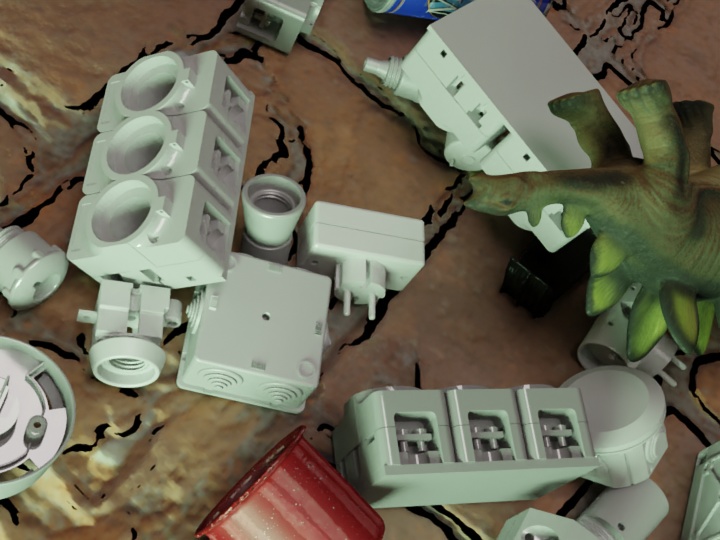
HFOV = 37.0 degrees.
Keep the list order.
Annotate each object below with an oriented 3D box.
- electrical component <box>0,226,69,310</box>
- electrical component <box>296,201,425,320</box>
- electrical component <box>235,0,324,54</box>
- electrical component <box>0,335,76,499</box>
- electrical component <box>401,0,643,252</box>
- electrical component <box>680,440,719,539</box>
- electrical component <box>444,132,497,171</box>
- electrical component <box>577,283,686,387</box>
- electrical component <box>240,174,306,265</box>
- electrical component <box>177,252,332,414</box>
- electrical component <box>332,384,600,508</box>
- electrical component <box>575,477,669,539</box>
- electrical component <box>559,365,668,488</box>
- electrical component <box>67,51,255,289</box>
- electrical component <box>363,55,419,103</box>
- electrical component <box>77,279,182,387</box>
[{"bbox_3d":[-0.223,-0.008,0.690,0.062,0.048,0.048,40,57,12],"label":"electrical component"},{"bbox_3d":[0.000,0.000,0.771,0.083,0.047,0.075,10,61,-17],"label":"electrical component"},{"bbox_3d":[-0.057,-0.225,0.860,0.056,0.050,0.089,22,59,-10],"label":"electrical component"},{"bbox_3d":[-0.219,0.086,0.631,0.099,0.064,0.099,9,61,-17],"label":"electrical component"},{"bbox_3d":[0.130,-0.117,0.826,0.105,0.060,0.186,-35,85,-35],"label":"electrical component"},{"bbox_3d":[0.281,0.169,0.760,0.056,0.108,0.108,27,58,-4],"label":"electrical component"},{"bbox_3d":[0.091,-0.117,0.870,0.040,0.040,0.078,18,59,-13],"label":"electrical component"},{"bbox_3d":[0.218,0.057,0.830,0.079,0.043,0.077,40,58,0],"label":"electrical component"},{"bbox_3d":[-0.064,-0.029,0.749,0.044,0.065,0.044,7,46,-7],"label":"electrical component"},{"bbox_3d":[-0.069,0.040,0.722,0.100,0.048,0.099,15,60,-14],"label":"electrical component"},{"bbox_3d":[0.066,0.114,0.714,0.150,0.089,0.061,2,64,-21],"label":"electrical component"},{"bbox_3d":[0.175,0.181,0.750,0.081,0.043,0.043,-37,82,-32],"label":"electrical component"},{"bbox_3d":[0.178,0.110,0.764,0.080,0.051,0.080,-14,35,10],"label":"electrical component"},{"bbox_3d":[-0.132,-0.066,0.718,0.089,0.061,0.150,-8,59,23],"label":"electrical component"},{"bbox_3d":[0.033,-0.158,0.872,0.061,0.035,0.035,16,60,-10],"label":"electrical component"},{"bbox_3d":[-0.149,0.042,0.693,0.066,0.048,0.055,9,54,-17],"label":"electrical component"}]
